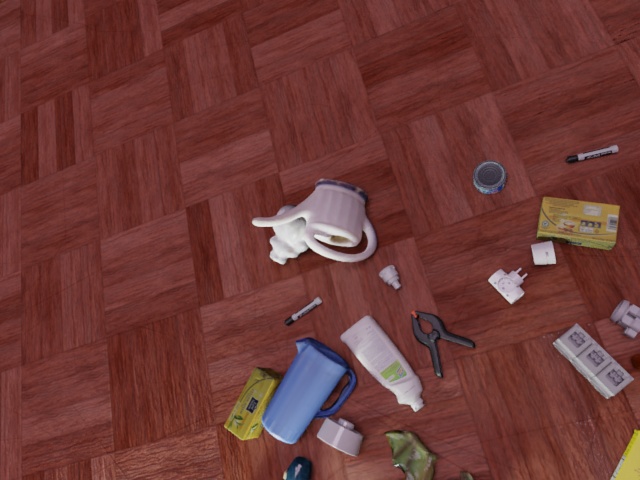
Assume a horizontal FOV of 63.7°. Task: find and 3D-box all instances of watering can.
[{"bbox_3d":[0.004,-0.070,1.382,0.346,0.102,0.229,20,61,-15],"label":"watering can"}]

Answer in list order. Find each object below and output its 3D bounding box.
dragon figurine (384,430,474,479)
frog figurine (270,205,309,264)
[{"bbox_3d":[0.173,0.568,1.195,0.411,0.119,0.248,9,59,19],"label":"dragon figurine"},{"bbox_3d":[-0.090,-0.016,1.455,0.160,0.121,0.138,-43,84,-10],"label":"frog figurine"}]
